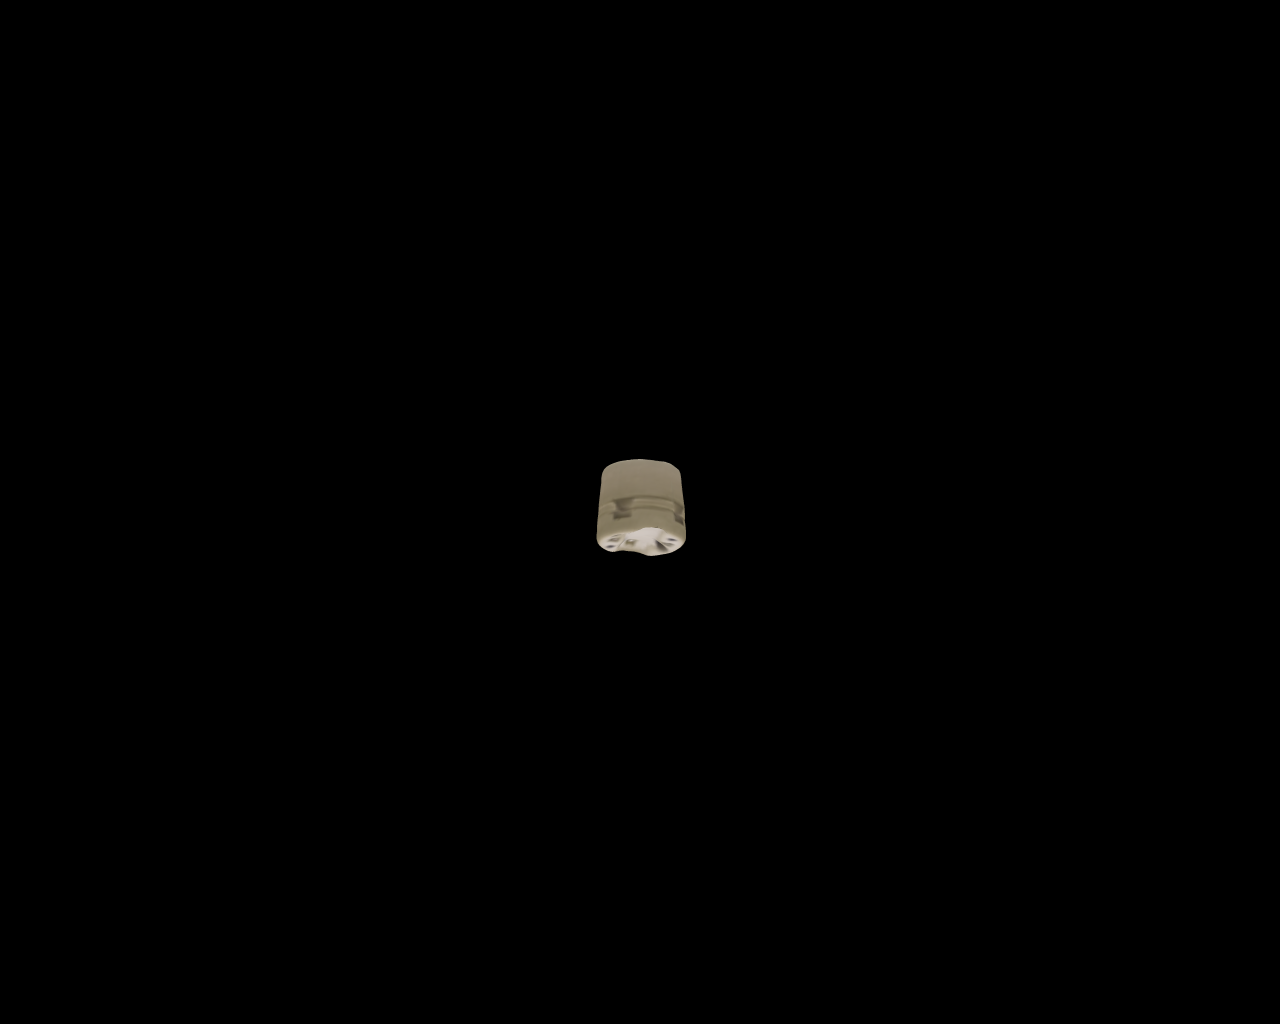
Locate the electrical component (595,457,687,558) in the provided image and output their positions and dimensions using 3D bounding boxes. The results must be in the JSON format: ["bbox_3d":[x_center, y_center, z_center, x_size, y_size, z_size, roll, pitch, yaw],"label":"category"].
[{"bbox_3d":[0.001,-0.003,0.650,0.055,0.047,0.055,0,-19,0],"label":"electrical component"}]
